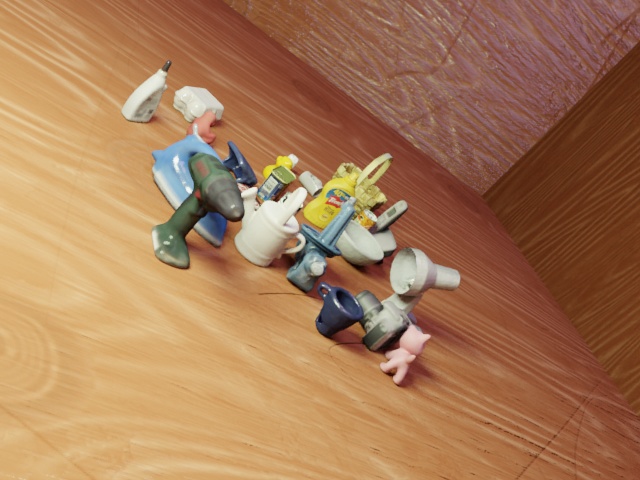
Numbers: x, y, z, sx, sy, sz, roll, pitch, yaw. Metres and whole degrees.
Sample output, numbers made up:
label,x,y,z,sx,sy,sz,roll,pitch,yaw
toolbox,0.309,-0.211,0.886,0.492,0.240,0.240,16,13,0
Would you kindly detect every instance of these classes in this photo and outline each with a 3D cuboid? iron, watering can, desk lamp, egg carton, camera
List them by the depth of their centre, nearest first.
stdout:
label,x,y,z,sx,sy,sz,roll,pitch,yaw
iron,-0.248,-0.124,1.236,0.258,0.141,0.119,51,24,20
watering can,-0.101,-0.044,1.266,0.173,0.194,0.100,28,26,-31
camera,0.148,0.183,1.390,0.136,0.100,0.144,52,24,23
desk lamp,0.250,0.134,1.498,0.204,0.213,0.117,27,27,-32
egg carton,-0.345,-0.383,1.635,0.107,0.069,0.151,46,23,8

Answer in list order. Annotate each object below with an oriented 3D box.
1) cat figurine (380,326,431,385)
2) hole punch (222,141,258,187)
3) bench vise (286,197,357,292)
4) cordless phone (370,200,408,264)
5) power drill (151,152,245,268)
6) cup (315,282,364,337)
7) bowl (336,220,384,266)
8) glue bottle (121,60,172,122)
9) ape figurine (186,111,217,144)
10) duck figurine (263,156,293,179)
label,x,y,z,sx,sy,sz,roll,pitch,yaw
cat figurine,0.207,0.257,1.331,0.067,0.117,0.128,42,22,-1
hole punch,-0.209,-0.191,1.486,0.101,0.091,0.108,15,35,-48
bench vise,0.021,0.010,1.337,0.122,0.219,0.207,27,27,-32
cordless phone,0.206,-0.032,1.760,0.094,0.185,0.147,28,26,-31
power drill,-0.224,-0.051,1.059,0.076,0.208,0.229,23,29,-39
cup,0.023,0.155,1.243,0.118,0.095,0.092,41,22,-3
bowl,0.097,0.018,1.636,0.168,0.074,0.167,35,24,-17
glue bottle,-0.400,-0.356,1.362,0.037,0.173,0.078,48,23,14
ape figurine,-0.307,-0.303,1.523,0.076,0.092,0.077,5,43,-56
duck figurine,-0.112,-0.202,1.671,0.078,0.086,0.104,23,29,-39
